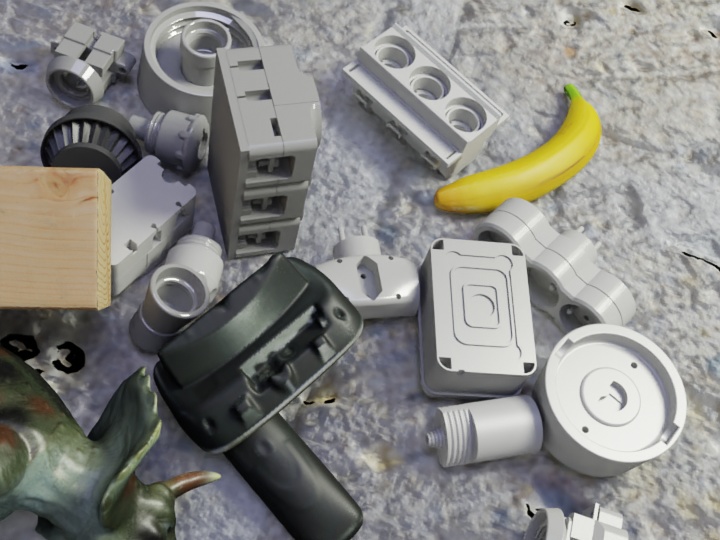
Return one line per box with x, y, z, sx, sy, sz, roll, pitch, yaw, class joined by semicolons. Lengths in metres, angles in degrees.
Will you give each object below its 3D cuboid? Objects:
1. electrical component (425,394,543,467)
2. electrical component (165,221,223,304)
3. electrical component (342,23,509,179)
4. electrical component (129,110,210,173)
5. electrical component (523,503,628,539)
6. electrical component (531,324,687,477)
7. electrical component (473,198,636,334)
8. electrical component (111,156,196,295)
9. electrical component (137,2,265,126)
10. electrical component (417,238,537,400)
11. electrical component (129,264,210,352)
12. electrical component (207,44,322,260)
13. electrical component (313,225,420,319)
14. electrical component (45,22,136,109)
0.087;0.118;0.782;0.081;0.043;0.043;-6;63;-15;electrical component
-0.123;-0.007;0.807;0.043;0.043;0.062;13;58;-5;electrical component
0.052;-0.140;0.907;0.121;0.063;0.079;44;62;13;electrical component
-0.154;-0.107;0.856;0.062;0.048;0.048;16;59;5;electrical component
0.146;0.198;0.743;0.057;0.058;0.078;19;59;-4;electrical component
0.180;0.101;0.802;0.108;0.060;0.108;5;60;-9;electrical component
0.165;-0.007;0.864;0.138;0.052;0.074;43;61;12;electrical component
-0.170;-0.031;0.802;0.050;0.055;0.089;38;61;10;electrical component
-0.129;-0.172;0.887;0.108;0.060;0.108;5;61;-9;electrical component
0.085;0.039;0.818;0.078;0.057;0.113;4;61;-10;electrical component
-0.140;0.030;0.769;0.044;0.065;0.044;18;51;-23;electrical component
-0.072;-0.085;0.798;0.062;0.150;0.089;-8;64;-15;electrical component
0.000;0.000;0.829;0.077;0.043;0.079;-3;62;-14;electrical component
-0.224;-0.163;0.871;0.066;0.048;0.055;20;52;0;electrical component
